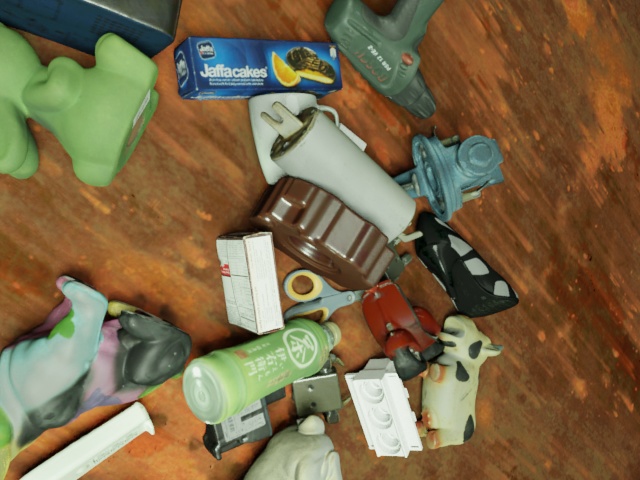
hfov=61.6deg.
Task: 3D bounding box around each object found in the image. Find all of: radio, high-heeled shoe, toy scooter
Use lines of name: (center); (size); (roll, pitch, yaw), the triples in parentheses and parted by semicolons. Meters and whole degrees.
radio: (-0.253, -0.239, 0.491); (0.229, 0.131, 0.073); (14, 83, -32)
high-heeled shoe: (0.235, 0.042, 0.863); (0.248, 0.086, 0.145); (17, 50, -49)
toy scooter: (0.108, 0.112, 0.737); (0.135, 0.075, 0.184); (60, 15, 12)

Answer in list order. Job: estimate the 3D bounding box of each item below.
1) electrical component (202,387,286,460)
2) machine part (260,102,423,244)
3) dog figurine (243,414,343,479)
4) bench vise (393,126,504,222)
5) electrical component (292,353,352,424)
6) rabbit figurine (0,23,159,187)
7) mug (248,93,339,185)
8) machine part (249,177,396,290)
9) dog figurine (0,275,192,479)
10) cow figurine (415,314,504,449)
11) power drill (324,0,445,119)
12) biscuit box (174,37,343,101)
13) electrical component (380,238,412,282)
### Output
electrical component: (-0.087, 0.205, 0.654); (0.119, 0.048, 0.074); (-12, 97, -30)
machine part: (0.028, -0.069, 0.615); (0.243, 0.079, 0.079); (38, 71, -27)
dog figurine: (-0.079, 0.296, 0.619); (0.190, 0.121, 0.172); (-1, 86, -29)
bench vise: (0.138, -0.080, 0.742); (0.241, 0.224, 0.128); (-20, 98, 0)
electrical component: (0.001, 0.199, 0.715); (0.078, 0.045, 0.102); (-15, 99, -2)
rabbit figurine: (-0.262, -0.132, 0.518); (0.170, 0.121, 0.159); (25, 84, -12)
mug: (-0.031, -0.121, 0.660); (0.110, 0.081, 0.107); (-2, 98, -4)
machine part: (-0.001, -0.002, 0.633); (0.179, 0.179, 0.056); (38, 74, -27)
dog figurine: (-0.250, 0.152, 0.518); (0.191, 0.109, 0.219); (35, 77, -31)
cow figurine: (0.210, 0.212, 0.823); (0.127, 0.085, 0.194); (9, 84, -27)
power drill: (0.137, -0.281, 0.714); (0.232, 0.207, 0.086); (24, 46, -32)
biscuit box: (-0.071, -0.205, 0.650); (0.203, 0.059, 0.062); (-11, 96, -32)
electrical component: (0.095, 0.031, 0.775); (0.094, 0.021, 0.063); (-36, 103, -38)
